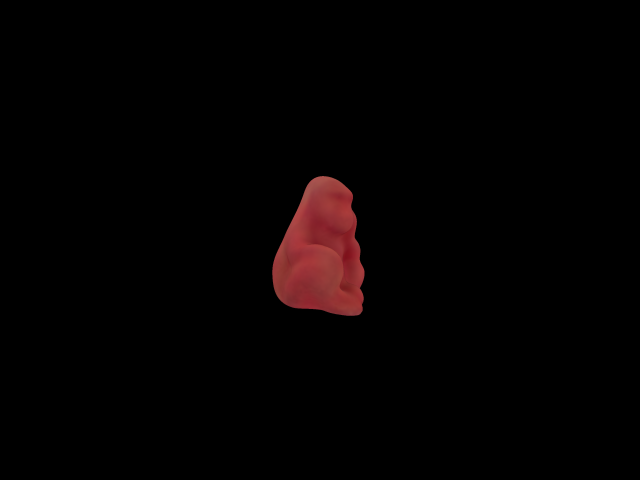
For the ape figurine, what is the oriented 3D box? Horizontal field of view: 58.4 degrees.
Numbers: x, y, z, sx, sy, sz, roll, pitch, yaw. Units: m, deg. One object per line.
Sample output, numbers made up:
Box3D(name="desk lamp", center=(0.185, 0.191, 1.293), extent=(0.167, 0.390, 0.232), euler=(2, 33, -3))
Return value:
Box3D(name="ape figurine", center=(0.004, 0.001, 0.400), extent=(0.075, 0.092, 0.078), euler=(3, 5, 37))
